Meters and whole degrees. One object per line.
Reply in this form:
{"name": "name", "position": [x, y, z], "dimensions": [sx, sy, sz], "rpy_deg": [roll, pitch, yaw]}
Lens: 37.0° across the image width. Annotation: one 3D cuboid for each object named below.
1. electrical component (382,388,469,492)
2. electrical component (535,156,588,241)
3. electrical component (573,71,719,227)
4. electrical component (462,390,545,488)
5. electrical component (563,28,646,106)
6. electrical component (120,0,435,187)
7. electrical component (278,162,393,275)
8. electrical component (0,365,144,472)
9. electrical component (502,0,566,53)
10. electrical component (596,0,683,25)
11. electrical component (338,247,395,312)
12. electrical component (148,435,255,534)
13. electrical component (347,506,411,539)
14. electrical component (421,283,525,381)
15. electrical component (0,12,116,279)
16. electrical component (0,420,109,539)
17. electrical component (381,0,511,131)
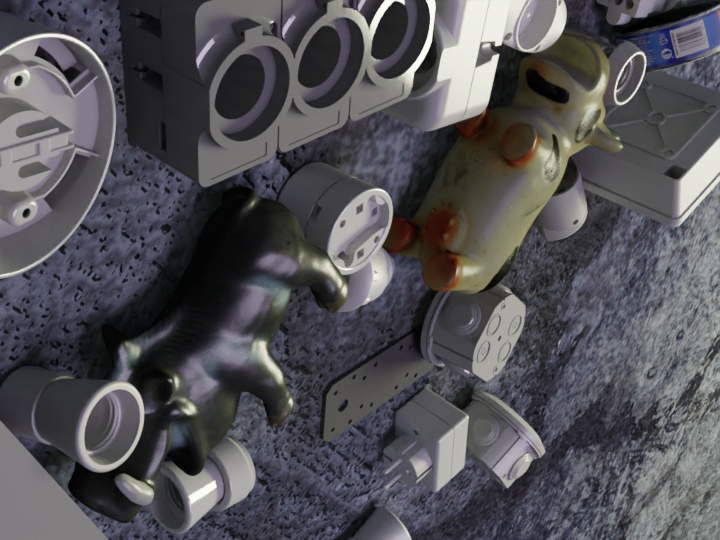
{"name": "electrical component", "position": [0.045, 0.148, 0.870], "dimensions": [0.077, 0.047, 0.065], "rpy_deg": [-35, 141, -33]}
{"name": "electrical component", "position": [0.159, -0.054, 0.860], "dimensions": [0.043, 0.043, 0.081], "rpy_deg": [-50, 148, -13]}
{"name": "electrical component", "position": [0.240, -0.103, 0.871], "dimensions": [0.109, 0.109, 0.056], "rpy_deg": [-43, 142, -23]}
{"name": "electrical component", "position": [0.118, 0.147, 0.942], "dimensions": [0.051, 0.080, 0.080], "rpy_deg": [-47, 147, -8]}
{"name": "electrical component", "position": [0.175, -0.150, 0.790], "dimensions": [0.066, 0.055, 0.048], "rpy_deg": [-11, 125, -50]}
{"name": "electrical component", "position": [-0.036, -0.111, 0.525], "dimensions": [0.150, 0.062, 0.089], "rpy_deg": [-30, 138, -38]}
{"name": "electrical component", "position": [-0.016, -0.032, 0.633], "dimensions": [0.055, 0.047, 0.055], "rpy_deg": [-34, 141, -34]}
{"name": "electrical component", "position": [-0.144, 0.069, 0.523], "dimensions": [0.044, 0.065, 0.044], "rpy_deg": [-25, 119, -54]}
{"name": "electrical component", "position": [0.101, -0.181, 0.671], "dimensions": [0.077, 0.044, 0.079], "rpy_deg": [1, 118, -54]}
{"name": "electrical component", "position": [0.213, -0.215, 0.799], "dimensions": [0.055, 0.048, 0.066], "rpy_deg": [-13, 127, -40]}
{"name": "electrical component", "position": [0.000, 0.000, 0.687], "dimensions": [0.062, 0.048, 0.048], "rpy_deg": [-11, 125, -59]}
{"name": "electrical component", "position": [-0.098, 0.130, 0.659], "dimensions": [0.055, 0.045, 0.045], "rpy_deg": [-22, 133, -45]}
{"name": "electrical component", "position": [0.005, 0.234, 0.896], "dimensions": [0.065, 0.044, 0.044], "rpy_deg": [-34, 141, -26]}
{"name": "electrical component", "position": [0.087, 0.043, 0.831], "dimensions": [0.080, 0.051, 0.080], "rpy_deg": [-36, 138, -39]}
{"name": "electrical component", "position": [-0.142, -0.051, 0.426], "dimensions": [0.099, 0.064, 0.099], "rpy_deg": [-34, 141, -34]}
{"name": "electrical component", "position": [-0.194, 0.133, 0.514], "dimensions": [0.105, 0.060, 0.186], "rpy_deg": [-45, 146, -21]}
{"name": "electrical component", "position": [0.044, -0.133, 0.625], "dimensions": [0.059, 0.054, 0.095], "rpy_deg": [-24, 134, -43]}
